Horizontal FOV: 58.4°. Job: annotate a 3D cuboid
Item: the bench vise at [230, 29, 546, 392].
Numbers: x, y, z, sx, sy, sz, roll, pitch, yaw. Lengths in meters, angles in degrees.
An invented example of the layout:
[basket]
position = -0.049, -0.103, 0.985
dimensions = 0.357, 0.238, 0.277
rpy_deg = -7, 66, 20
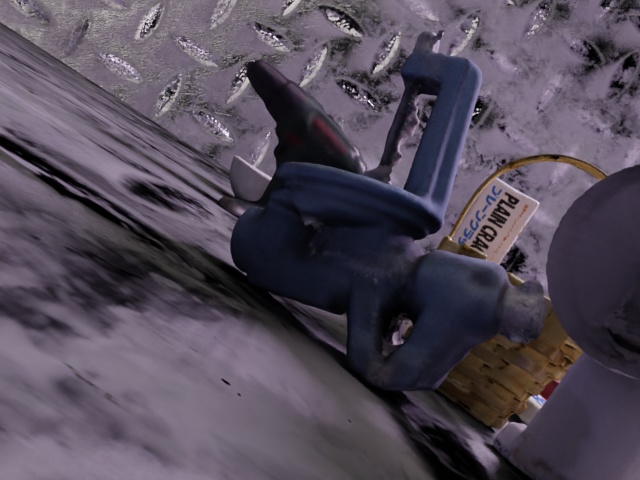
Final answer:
[bench vise]
position = 0.066, -0.022, 0.390
dimensions = 0.207, 0.219, 0.122
rpy_deg = 33, 2, 11

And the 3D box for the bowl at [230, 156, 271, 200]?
[bowl]
position = -0.112, -0.088, 1.104
dimensions = 0.167, 0.074, 0.167
rpy_deg = 33, 2, -1

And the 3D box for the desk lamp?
[desk lamp]
position = 0.211, 0.076, 0.374
dimensions = 0.204, 0.213, 0.117
rpy_deg = 30, 3, -46

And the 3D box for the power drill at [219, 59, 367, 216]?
[power drill]
position = -0.055, -0.117, 0.840
dimensions = 0.230, 0.208, 0.075
rpy_deg = 32, 2, -15
